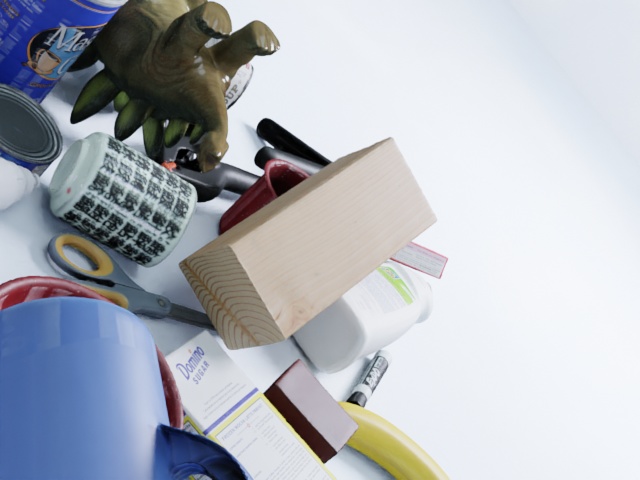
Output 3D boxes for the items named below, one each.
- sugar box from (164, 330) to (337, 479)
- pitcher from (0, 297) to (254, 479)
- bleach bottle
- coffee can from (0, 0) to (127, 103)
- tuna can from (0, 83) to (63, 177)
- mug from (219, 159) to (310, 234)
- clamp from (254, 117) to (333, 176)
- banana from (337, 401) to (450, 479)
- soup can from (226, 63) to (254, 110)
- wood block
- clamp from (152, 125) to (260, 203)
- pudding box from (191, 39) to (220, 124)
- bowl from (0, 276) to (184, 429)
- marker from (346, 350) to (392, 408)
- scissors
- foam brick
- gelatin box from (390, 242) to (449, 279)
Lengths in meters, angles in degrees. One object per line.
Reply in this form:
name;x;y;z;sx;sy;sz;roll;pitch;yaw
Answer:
sugar box;-0.062;0.158;0.809;0.176;0.048;0.093;46;25;7
pitcher;-0.115;0.150;0.536;0.149;0.145;0.243;10;48;-29
bleach bottle;0.058;0.069;1.094;0.103;0.068;0.250;52;24;18
coffee can;-0.243;-0.192;0.908;0.102;0.140;0.103;36;28;-23
tuna can;-0.254;-0.086;0.867;0.086;0.034;0.086;36;28;-23
mug;-0.041;-0.023;1.048;0.093;0.082;0.117;43;27;-10
clamp;0.014;-0.070;1.186;0.209;0.036;0.164;27;16;-17
banana;0.072;0.204;0.955;0.198;0.037;0.069;46;25;-3
soup can;-0.132;-0.194;1.165;0.102;0.069;0.068;35;29;-26
wood block;-0.006;0.001;0.928;0.205;0.090;0.091;-36;101;-36
clamp;-0.123;-0.083;1.060;0.120;0.039;0.171;45;21;17
pudding box;-0.129;-0.182;1.077;0.039;0.113;0.090;-1;25;-23
bowl;-0.170;0.103;0.706;0.162;0.055;0.162;36;28;-23
marker;0.047;0.138;1.028;0.020;0.020;0.121;47;26;-2
scissors;-0.146;0.039;0.878;0.201;0.016;0.096;7;47;-54
foam brick;-0.017;0.150;0.879;0.078;0.051;0.052;49;28;3
gelatin box;0.090;0.012;1.207;0.089;0.030;0.073;22;1;-21
